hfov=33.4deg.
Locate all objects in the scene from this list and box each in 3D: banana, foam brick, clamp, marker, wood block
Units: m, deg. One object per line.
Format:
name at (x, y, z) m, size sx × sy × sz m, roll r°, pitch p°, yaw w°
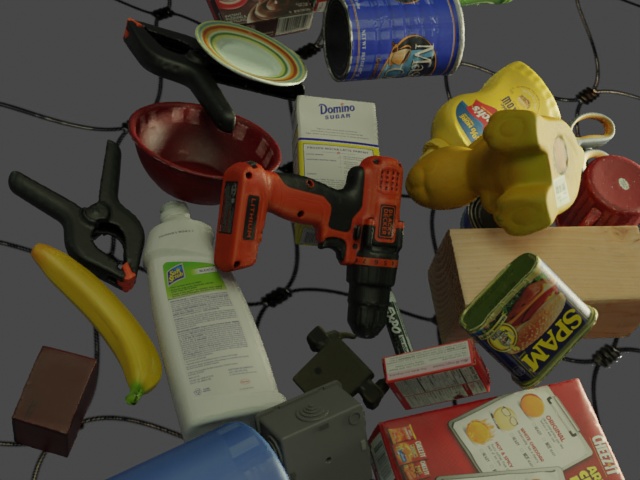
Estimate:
banana at (-0.201, 0.076, 1.005) m, size 0.037 × 0.069 × 0.198 m, roll -44°, pitch 64°, yaw 5°
foam brick at (-0.237, 0.144, 0.958) m, size 0.053 × 0.051 × 0.078 m, roll 17°, pitch 55°, yaw 0°
clamp at (-0.222, -0.028, 1.081) m, size 0.120 × 0.039 × 0.171 m, roll -34°, pitch 74°, yaw -22°
clamp at (-0.136, -0.186, 1.179) m, size 0.210 × 0.036 × 0.164 m, roll 27°, pitch 30°, yaw 10°
marker at (0.075, 0.083, 1.086) m, size 0.020 × 0.020 × 0.121 m, roll -8°, pitch 60°, yaw -17°
wood block at (0.226, 0.046, 1.097) m, size 0.206 × 0.090 × 0.091 m, roll -1°, pitch 58°, yaw -12°

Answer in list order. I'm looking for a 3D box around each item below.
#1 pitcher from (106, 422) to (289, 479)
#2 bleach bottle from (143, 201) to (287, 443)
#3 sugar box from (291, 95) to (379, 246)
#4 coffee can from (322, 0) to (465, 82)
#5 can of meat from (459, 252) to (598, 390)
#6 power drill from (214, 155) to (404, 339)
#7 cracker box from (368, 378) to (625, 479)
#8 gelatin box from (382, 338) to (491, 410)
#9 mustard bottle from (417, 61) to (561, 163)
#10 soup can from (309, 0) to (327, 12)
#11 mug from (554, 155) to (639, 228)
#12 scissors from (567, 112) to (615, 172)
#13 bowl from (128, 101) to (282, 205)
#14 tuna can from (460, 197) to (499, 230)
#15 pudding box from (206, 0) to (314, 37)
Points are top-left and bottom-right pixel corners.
pitcher at (-0.138, 0.256, 0.868) m, size 0.242 × 0.149 × 0.145 m, roll -24°, pitch 30°, yaw -29°
bleach bottle at (-0.109, 0.069, 1.029) m, size 0.102 × 0.068 × 0.251 m, roll -8°, pitch 58°, yaw -16°
sugar box at (0.018, -0.075, 1.161) m, size 0.093 × 0.048 × 0.176 m, roll 5°, pitch 53°, yaw -10°
coffee can at (0.084, -0.240, 1.246) m, size 0.140 × 0.103 × 0.103 m, roll -6°, pitch 59°, yaw -16°
can of meat at (0.194, 0.074, 1.003) m, size 0.084 × 0.057 × 0.102 m, roll 43°, pitch 90°, yaw -14°
power drill at (-0.007, 0.001, 1.043) m, size 0.187 × 0.057 × 0.184 m, roll 6°, pitch 88°, yaw -27°
cracker box at (0.167, 0.232, 0.980) m, size 0.213 × 0.072 × 0.164 m, roll -9°, pitch 61°, yaw -19°
gelatin box at (0.112, 0.128, 1.013) m, size 0.089 × 0.073 × 0.030 m, roll -15°, pitch 57°, yaw 13°
mustard bottle at (0.184, -0.126, 1.220) m, size 0.191 × 0.058 × 0.096 m, roll -32°, pitch 89°, yaw -27°
soup can at (0.027, -0.317, 1.305) m, size 0.102 × 0.069 × 0.068 m, roll -11°, pitch 61°, yaw -20°
mug at (0.309, -0.034, 1.176) m, size 0.093 × 0.082 × 0.117 m, roll 43°, pitch 59°, yaw 15°
scissors at (0.268, -0.091, 1.217) m, size 0.201 × 0.016 × 0.096 m, roll -21°, pitch 88°, yaw -29°
bowl at (-0.124, -0.083, 1.107) m, size 0.162 × 0.055 × 0.162 m, roll 13°, pitch 30°, yaw -8°
tuna can at (0.198, -0.017, 1.169) m, size 0.086 × 0.034 × 0.086 m, roll 6°, pitch 57°, yaw -9°
pudding box at (-0.075, -0.285, 1.278) m, size 0.113 × 0.039 × 0.090 m, roll -13°, pitch 61°, yaw -20°
